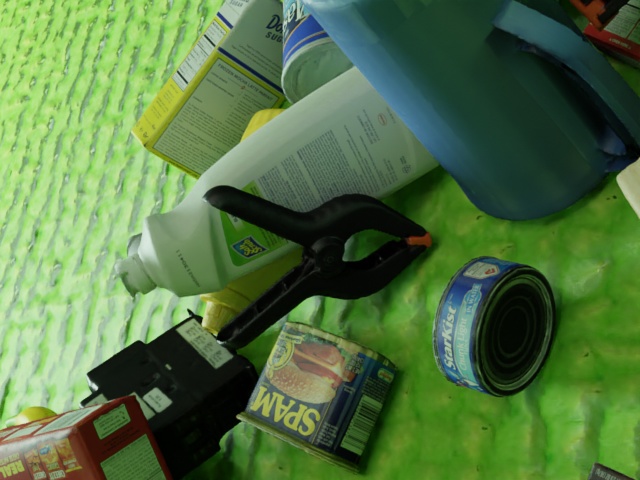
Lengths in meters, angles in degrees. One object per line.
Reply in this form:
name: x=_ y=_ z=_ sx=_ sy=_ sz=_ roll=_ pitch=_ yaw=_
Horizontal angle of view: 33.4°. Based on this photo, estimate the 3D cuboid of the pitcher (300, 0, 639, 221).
pitcher: x=0.098 y=-0.120 z=0.663 sx=0.149 sy=0.242 sz=0.145 roll=-26 pitch=50 yaw=25

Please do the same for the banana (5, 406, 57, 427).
banana: x=-0.250 y=0.220 z=0.980 sx=0.070 sy=0.037 sz=0.198 roll=-58 pitch=38 yaw=28

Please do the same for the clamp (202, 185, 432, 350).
clamp: x=-0.005 y=0.001 z=0.763 sx=0.171 sy=0.120 sz=0.039 roll=-19 pitch=29 yaw=-16

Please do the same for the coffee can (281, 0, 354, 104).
coffee can: x=0.020 y=-0.184 z=0.880 sx=0.103 sy=0.102 sz=0.140 roll=-24 pitch=53 yaw=34

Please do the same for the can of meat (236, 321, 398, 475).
can of meat: x=0.000 y=0.111 z=0.774 sx=0.102 sy=0.057 sz=0.084 roll=15 pitch=77 yaw=47

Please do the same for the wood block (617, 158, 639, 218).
wood block: x=0.250 y=0.028 z=0.543 sx=0.090 sy=0.090 sz=0.206 roll=-41 pitch=46 yaw=23

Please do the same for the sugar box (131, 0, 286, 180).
sugar box: x=-0.081 y=-0.140 z=0.965 sx=0.176 sy=0.093 sz=0.048 roll=-53 pitch=42 yaw=8

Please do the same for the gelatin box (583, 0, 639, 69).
gelatin box: x=0.231 y=-0.157 z=0.710 sx=0.089 sy=0.030 sz=0.073 roll=-55 pitch=40 yaw=6

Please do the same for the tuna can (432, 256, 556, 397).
tuna can: x=0.111 y=0.055 z=0.671 sx=0.034 sy=0.086 sz=0.086 roll=13 pitch=78 yaw=46

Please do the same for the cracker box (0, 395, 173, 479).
cracker box: x=-0.164 y=0.231 z=0.779 sx=0.164 sy=0.072 sz=0.214 roll=-20 pitch=95 yaw=37

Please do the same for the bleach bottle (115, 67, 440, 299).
bleach bottle: x=-0.040 y=-0.038 z=0.791 sx=0.250 sy=0.102 sz=0.068 roll=-30 pitch=22 yaw=-4

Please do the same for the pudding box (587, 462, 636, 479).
pudding box: x=0.182 y=0.182 z=0.565 sx=0.114 sy=0.039 sz=0.090 roll=19 pitch=83 yaw=49

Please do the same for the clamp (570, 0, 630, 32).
clamp: x=0.238 y=-0.213 z=0.641 sx=0.210 sy=0.036 sz=0.164 roll=-45 pitch=2 yaw=-2

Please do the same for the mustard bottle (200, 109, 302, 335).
mustard bottle: x=-0.048 y=-0.012 z=0.866 sx=0.096 sy=0.058 sz=0.191 roll=15 pitch=71 yaw=29
